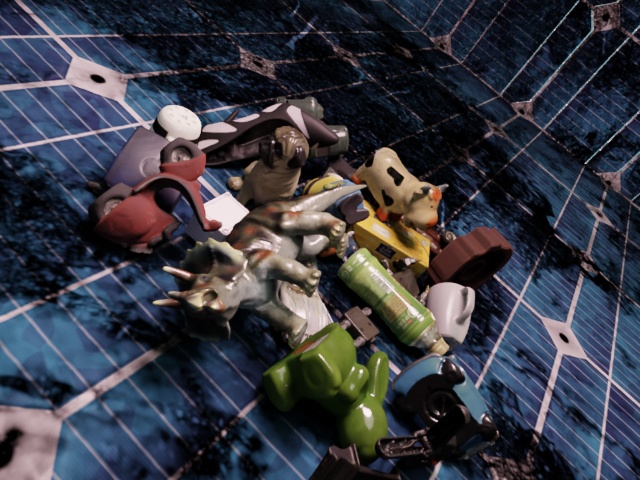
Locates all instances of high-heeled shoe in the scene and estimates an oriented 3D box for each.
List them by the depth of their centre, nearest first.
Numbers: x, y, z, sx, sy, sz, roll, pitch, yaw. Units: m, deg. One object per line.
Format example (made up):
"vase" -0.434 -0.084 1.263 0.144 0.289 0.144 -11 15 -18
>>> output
"high-heeled shoe" -0.102 -0.171 0.965 0.249 0.086 0.145 14 57 17

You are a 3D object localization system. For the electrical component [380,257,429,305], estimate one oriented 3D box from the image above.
"electrical component" 0.156 0.077 0.975 0.078 0.045 0.102 -13 87 -40

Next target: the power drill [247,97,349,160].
"power drill" -0.062 -0.229 1.114 0.232 0.085 0.207 -2 30 -4

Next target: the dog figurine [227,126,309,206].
"dog figurine" -0.070 -0.127 0.920 0.121 0.190 0.172 23 35 -19

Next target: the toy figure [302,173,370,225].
"toy figure" 0.025 -0.075 0.985 0.089 0.082 0.180 -4 19 -15

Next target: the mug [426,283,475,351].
"mug" 0.236 0.137 0.956 0.081 0.109 0.107 31 50 -18

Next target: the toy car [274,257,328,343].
"toy car" -0.034 0.080 0.824 0.073 0.056 0.202 17 39 -27

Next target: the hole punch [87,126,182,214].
"hole punch" -0.257 -0.096 0.814 0.142 0.092 0.116 30 38 -15

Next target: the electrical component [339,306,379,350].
"electrical component" 0.065 0.141 0.869 0.063 0.021 0.094 47 35 16

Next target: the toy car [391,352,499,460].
"toy car" 0.190 0.235 0.801 0.161 0.109 0.103 48 18 3

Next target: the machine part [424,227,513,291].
"machine part" 0.285 0.047 1.041 0.179 0.179 0.056 -2 46 -42

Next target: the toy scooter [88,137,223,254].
"toy scooter" -0.216 -0.042 0.747 0.135 0.184 0.075 53 -7 -13

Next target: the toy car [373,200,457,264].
"toy car" 0.193 -0.019 1.111 0.202 0.089 0.053 40 34 3

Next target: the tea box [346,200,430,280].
"tea box" 0.125 0.005 1.041 0.169 0.068 0.098 33 35 -7

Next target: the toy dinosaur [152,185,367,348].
"toy dinosaur" -0.072 0.012 0.763 0.192 0.131 0.405 20 38 8

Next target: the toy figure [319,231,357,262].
"toy figure" -0.001 -0.004 0.943 0.154 0.064 0.058 17 23 -38

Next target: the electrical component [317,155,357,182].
"electrical component" 0.051 -0.113 1.110 0.119 0.074 0.048 46 36 20

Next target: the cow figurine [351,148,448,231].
"cow figurine" 0.156 -0.095 1.013 0.085 0.127 0.195 -5 51 -41

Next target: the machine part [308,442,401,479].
"machine part" 0.046 0.289 0.643 0.138 0.084 0.039 30 4 -31

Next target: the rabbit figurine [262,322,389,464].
"rabbit figurine" 0.028 0.206 0.710 0.170 0.121 0.159 58 29 0
